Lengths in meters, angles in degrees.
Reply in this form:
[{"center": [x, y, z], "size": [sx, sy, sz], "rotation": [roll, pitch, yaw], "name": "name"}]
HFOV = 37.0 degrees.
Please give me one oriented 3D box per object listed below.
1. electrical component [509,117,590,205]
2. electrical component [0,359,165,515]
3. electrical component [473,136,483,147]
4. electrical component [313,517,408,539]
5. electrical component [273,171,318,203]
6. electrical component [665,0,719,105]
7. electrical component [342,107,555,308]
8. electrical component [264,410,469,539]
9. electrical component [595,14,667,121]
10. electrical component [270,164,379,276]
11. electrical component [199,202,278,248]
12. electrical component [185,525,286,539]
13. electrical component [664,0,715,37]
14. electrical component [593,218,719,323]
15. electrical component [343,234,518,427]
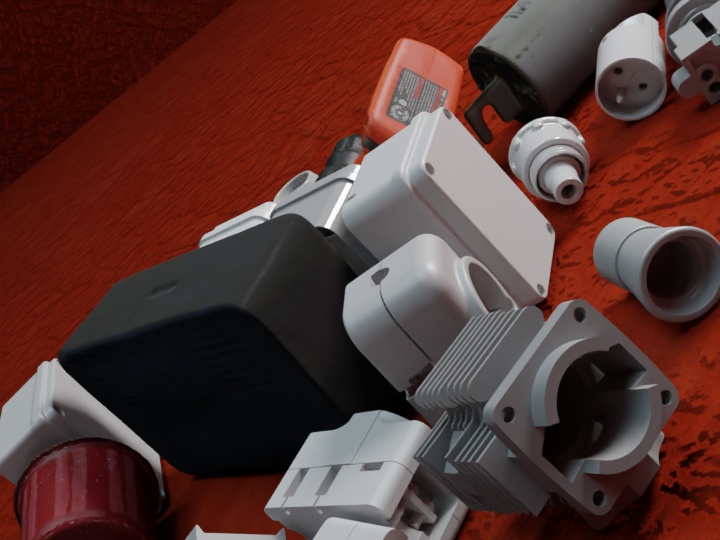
[{"center": [0.119, -0.061, 0.655], "size": [0.048, 0.048, 0.062], "rotation": [-37, 28, 15], "name": "electrical component"}, {"center": [-0.196, 0.129, 0.756], "size": [0.056, 0.109, 0.108], "rotation": [-45, 21, 1], "name": "electrical component"}, {"center": [0.061, -0.073, 0.784], "size": [0.048, 0.048, 0.062], "rotation": [-50, 13, -18], "name": "electrical component"}, {"center": [-0.010, 0.155, 0.452], "size": [0.056, 0.050, 0.089], "rotation": [-9, 39, 55], "name": "electrical component"}, {"center": [-0.039, -0.049, 0.895], "size": [0.066, 0.055, 0.048], "rotation": [-36, 22, 16], "name": "electrical component"}, {"center": [0.209, -0.135, 0.635], "size": [0.066, 0.048, 0.055], "rotation": [-35, 29, 19], "name": "electrical component"}, {"center": [0.053, -0.025, 0.603], "size": [0.057, 0.113, 0.078], "rotation": [-32, 23, 33], "name": "electrical component"}, {"center": [0.007, 0.106, 0.518], "size": [0.089, 0.050, 0.055], "rotation": [-17, 33, 49], "name": "electrical component"}, {"center": [0.176, -0.135, 0.697], "size": [0.043, 0.043, 0.081], "rotation": [-30, 24, 31], "name": "electrical component"}, {"center": [0.000, 0.000, 0.650], "size": [0.078, 0.113, 0.057], "rotation": [-23, 31, 42], "name": "electrical component"}, {"center": [-0.054, 0.017, 0.712], "size": [0.078, 0.113, 0.057], "rotation": [-21, 33, 45], "name": "electrical component"}, {"center": [-0.060, 0.158, 0.505], "size": [0.042, 0.081, 0.063], "rotation": [-55, 36, 42], "name": "electrical component"}, {"center": [0.217, -0.170, 0.696], "size": [0.044, 0.044, 0.065], "rotation": [-33, 18, 24], "name": "electrical component"}, {"center": [0.139, -0.004, 0.512], "size": [0.044, 0.044, 0.065], "rotation": [-43, 16, -1], "name": "electrical component"}, {"center": [0.044, 0.032, 0.531], "size": [0.059, 0.095, 0.053], "rotation": [-35, 22, 19], "name": "electrical component"}]
